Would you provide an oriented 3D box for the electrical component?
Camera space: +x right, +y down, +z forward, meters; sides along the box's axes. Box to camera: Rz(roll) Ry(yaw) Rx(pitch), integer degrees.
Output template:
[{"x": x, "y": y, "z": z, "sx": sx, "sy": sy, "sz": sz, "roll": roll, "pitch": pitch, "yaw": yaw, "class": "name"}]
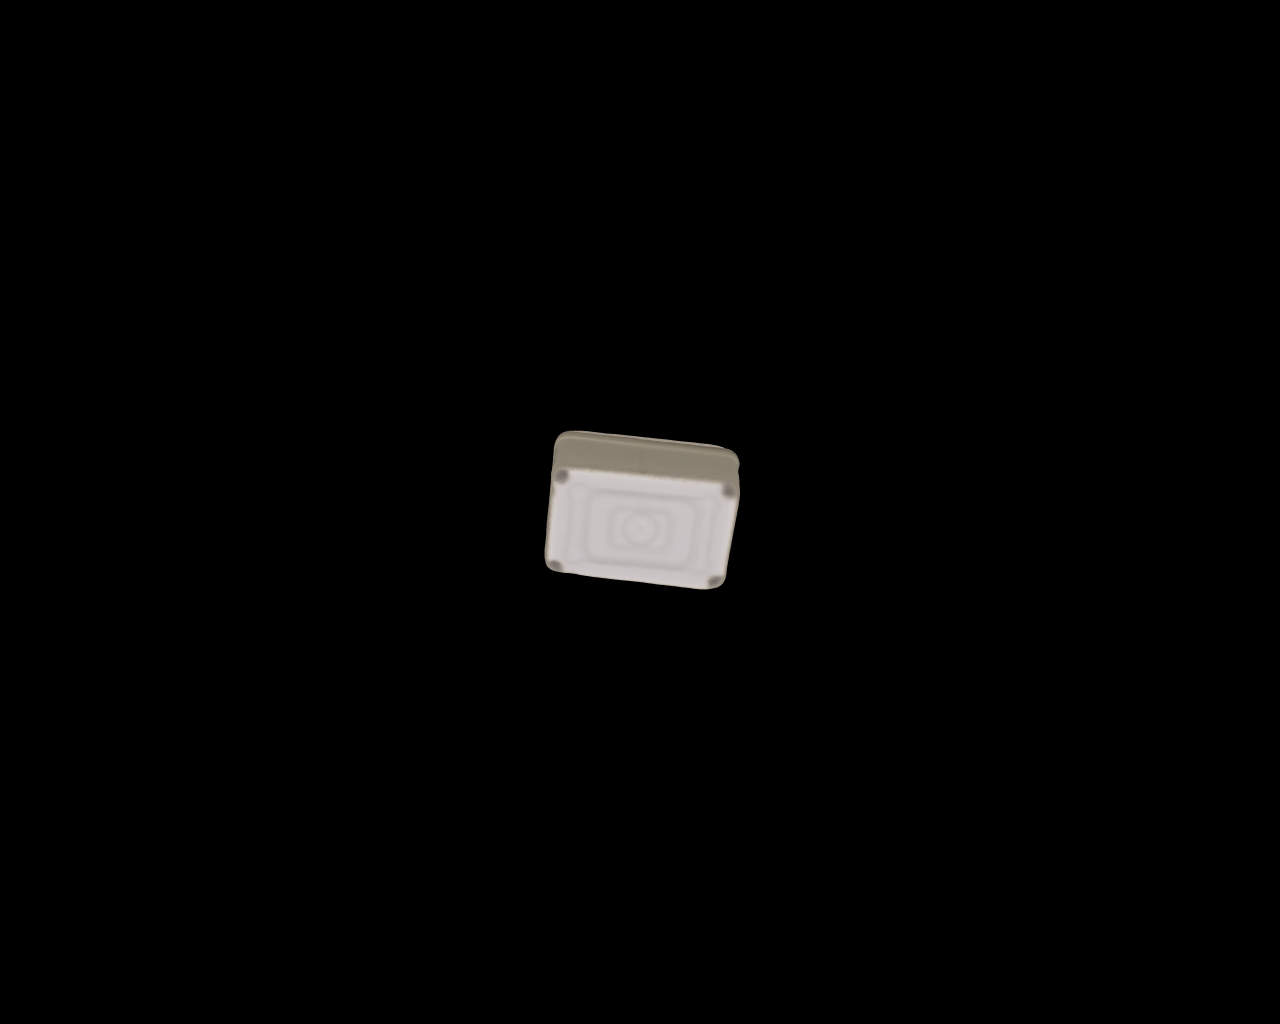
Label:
[{"x": 0.001, "y": -0.003, "z": 0.650, "sx": 0.113, "sy": 0.078, "sz": 0.057, "roll": 6, "pitch": 27, "yaw": -3, "class": "electrical component"}]
